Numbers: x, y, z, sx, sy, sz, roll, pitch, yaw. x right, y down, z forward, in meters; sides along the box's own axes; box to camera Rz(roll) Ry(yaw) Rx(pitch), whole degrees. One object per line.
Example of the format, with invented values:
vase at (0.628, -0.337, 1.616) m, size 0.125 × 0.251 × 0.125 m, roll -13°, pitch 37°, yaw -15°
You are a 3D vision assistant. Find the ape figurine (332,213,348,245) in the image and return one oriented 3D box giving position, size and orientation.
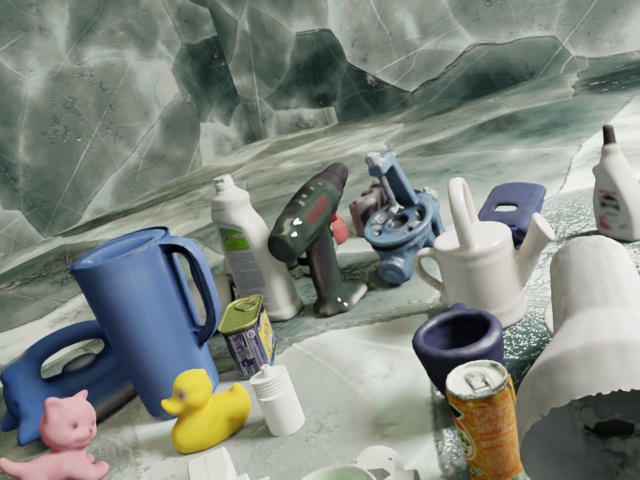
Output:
ape figurine at (0.019, -0.036, 1.227) m, size 0.078 × 0.092 × 0.076 m, roll -25°, pitch 19°, yaw -22°

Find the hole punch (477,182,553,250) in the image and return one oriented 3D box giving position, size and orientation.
hole punch at (0.316, -0.039, 0.945) m, size 0.101 × 0.091 × 0.108 m, roll -30°, pitch 21°, yaw -33°

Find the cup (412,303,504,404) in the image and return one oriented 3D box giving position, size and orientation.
cup at (0.152, 0.127, 0.601) m, size 0.091 × 0.095 × 0.118 m, roll -12°, pitch 19°, yaw 18°

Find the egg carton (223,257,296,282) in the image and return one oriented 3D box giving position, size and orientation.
egg carton at (-0.124, 0.041, 1.174) m, size 0.150 × 0.069 × 0.107 m, roll -8°, pitch 20°, yaw 29°

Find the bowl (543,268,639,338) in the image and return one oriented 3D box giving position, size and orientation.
bowl at (0.314, 0.096, 0.567) m, size 0.167 × 0.075 × 0.167 m, roll -16°, pitch 18°, yaw 6°

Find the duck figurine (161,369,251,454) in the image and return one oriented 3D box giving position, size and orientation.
duck figurine at (-0.142, 0.196, 0.696) m, size 0.105 × 0.086 × 0.077 m, roll -24°, pitch 19°, yaw -18°

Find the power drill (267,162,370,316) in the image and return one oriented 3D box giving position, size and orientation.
power drill at (0.008, 0.003, 0.925) m, size 0.075 × 0.209 × 0.230 m, roll -6°, pitch 21°, yaw 33°

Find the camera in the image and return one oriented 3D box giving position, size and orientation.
camera at (0.152, -0.076, 1.203) m, size 0.143 × 0.101 × 0.136 m, roll -28°, pitch 20°, yaw -28°

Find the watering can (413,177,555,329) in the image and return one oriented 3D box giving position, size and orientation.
watering can at (0.205, 0.010, 0.737) m, size 0.173 × 0.194 × 0.101 m, roll -17°, pitch 18°, yaw 3°

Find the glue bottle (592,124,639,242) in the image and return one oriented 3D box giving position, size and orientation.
glue bottle at (0.430, -0.085, 0.836) m, size 0.037 × 0.173 × 0.078 m, roll -24°, pitch 19°, yaw -18°

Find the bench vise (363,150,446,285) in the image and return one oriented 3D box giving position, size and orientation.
bench vise at (0.132, -0.060, 0.975) m, size 0.121 × 0.220 × 0.208 m, roll -11°, pitch 19°, yaw 20°

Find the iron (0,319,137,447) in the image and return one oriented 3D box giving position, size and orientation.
iron at (-0.350, 0.182, 0.852) m, size 0.118 × 0.141 × 0.259 m, roll 1°, pitch 26°, yaw 46°

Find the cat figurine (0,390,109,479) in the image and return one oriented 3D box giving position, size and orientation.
cat figurine at (-0.311, 0.241, 0.675) m, size 0.067 × 0.118 × 0.128 m, roll -1°, pitch 24°, yaw 43°

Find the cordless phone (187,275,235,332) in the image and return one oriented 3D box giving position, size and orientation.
cordless phone at (-0.232, 0.076, 0.981) m, size 0.147 × 0.185 × 0.094 m, roll -16°, pitch 18°, yaw 7°

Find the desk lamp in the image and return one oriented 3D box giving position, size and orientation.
desk lamp at (0.201, 0.117, 0.386) m, size 0.117 × 0.214 × 0.203 m, roll -11°, pitch 19°, yaw 22°
